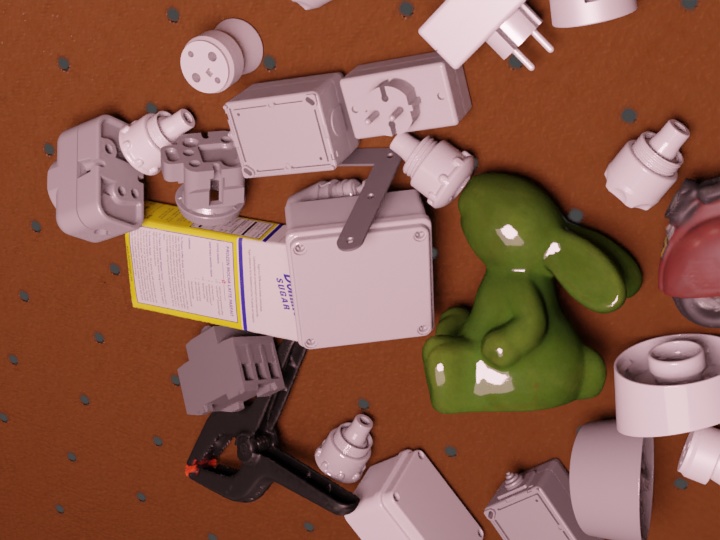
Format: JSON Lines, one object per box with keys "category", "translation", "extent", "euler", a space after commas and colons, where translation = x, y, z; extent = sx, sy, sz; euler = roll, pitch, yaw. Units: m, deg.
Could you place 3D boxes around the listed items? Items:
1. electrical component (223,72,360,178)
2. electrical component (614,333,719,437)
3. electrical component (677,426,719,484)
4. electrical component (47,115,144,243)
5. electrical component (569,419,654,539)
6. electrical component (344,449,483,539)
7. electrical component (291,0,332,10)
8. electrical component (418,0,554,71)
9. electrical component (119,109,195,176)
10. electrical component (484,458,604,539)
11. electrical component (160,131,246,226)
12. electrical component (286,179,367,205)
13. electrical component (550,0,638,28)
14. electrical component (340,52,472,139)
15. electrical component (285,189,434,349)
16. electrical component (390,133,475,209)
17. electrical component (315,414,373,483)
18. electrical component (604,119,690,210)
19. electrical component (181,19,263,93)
{"category": "electrical component", "translation": [-0.056, -0.112, 0.825], "extent": [0.096, 0.061, 0.061], "euler": [-3, 116, 26]}
{"category": "electrical component", "translation": [0.234, 0.088, 0.786], "extent": [0.099, 0.099, 0.064], "euler": [-4, 109, 27]}
{"category": "electrical component", "translation": [0.279, 0.147, 0.829], "extent": [0.055, 0.045, 0.045], "euler": [21, 124, 13]}
{"category": "electrical component", "translation": [-0.222, -0.075, 0.904], "extent": [0.059, 0.054, 0.095], "euler": [-15, 69, 30]}
{"category": "electrical component", "translation": [0.205, 0.163, 0.839], "extent": [0.064, 0.099, 0.099], "euler": [-5, 115, 34]}
{"category": "electrical component", "translation": [0.050, 0.226, 0.958], "extent": [0.057, 0.078, 0.113], "euler": [-29, 103, 37]}
{"category": "electrical component", "translation": [-0.022, -0.215, 0.763], "extent": [0.062, 0.043, 0.043], "euler": [-19, 108, 31]}
{"category": "electrical component", "translation": [0.098, -0.169, 0.731], "extent": [0.076, 0.047, 0.083], "euler": [45, 126, -4]}
{"category": "electrical component", "translation": [-0.164, -0.111, 0.887], "extent": [0.062, 0.048, 0.048], "euler": [-28, 103, 27]}
{"category": "electrical component", "translation": [0.156, 0.206, 0.913], "extent": [0.062, 0.061, 0.096], "euler": [-33, 92, 35]}
{"category": "electrical component", "translation": [-0.121, -0.073, 0.874], "extent": [0.078, 0.058, 0.057], "euler": [-8, 133, -17]}
{"category": "electrical component", "translation": [-0.023, -0.053, 0.857], "extent": [0.078, 0.040, 0.040], "euler": [-23, 106, 33]}
{"category": "electrical component", "translation": [0.148, -0.187, 0.694], "extent": [0.055, 0.055, 0.047], "euler": [-4, 112, 27]}
{"category": "electrical component", "translation": [0.027, -0.120, 0.774], "extent": [0.083, 0.075, 0.047], "euler": [-5, 115, 27]}
{"category": "electrical component", "translation": [0.000, 0.000, 0.836], "extent": [0.109, 0.056, 0.108], "euler": [-7, 126, -3]}
{"category": "electrical component", "translation": [0.051, -0.080, 0.806], "extent": [0.062, 0.048, 0.048], "euler": [38, 126, 8]}
{"category": "electrical component", "translation": [-0.009, 0.157, 0.968], "extent": [0.048, 0.048, 0.062], "euler": [32, 119, 5]}
{"category": "electrical component", "translation": [0.201, -0.075, 0.740], "extent": [0.043, 0.043, 0.062], "euler": [36, 125, 2]}
{"category": "electrical component", "translation": [-0.106, -0.163, 0.823], "extent": [0.045, 0.055, 0.045], "euler": [11, 121, 19]}
